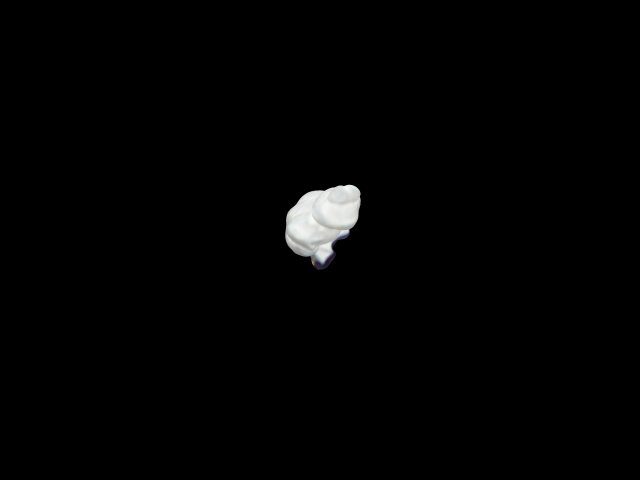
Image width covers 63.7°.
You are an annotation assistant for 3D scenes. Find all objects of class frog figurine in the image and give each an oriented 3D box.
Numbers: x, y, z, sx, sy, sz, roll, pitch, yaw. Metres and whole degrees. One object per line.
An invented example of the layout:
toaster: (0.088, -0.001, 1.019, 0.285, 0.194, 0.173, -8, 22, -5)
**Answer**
frog figurine: (0.003, -0.043, 0.850, 0.139, 0.124, 0.156, -36, -22, -17)
